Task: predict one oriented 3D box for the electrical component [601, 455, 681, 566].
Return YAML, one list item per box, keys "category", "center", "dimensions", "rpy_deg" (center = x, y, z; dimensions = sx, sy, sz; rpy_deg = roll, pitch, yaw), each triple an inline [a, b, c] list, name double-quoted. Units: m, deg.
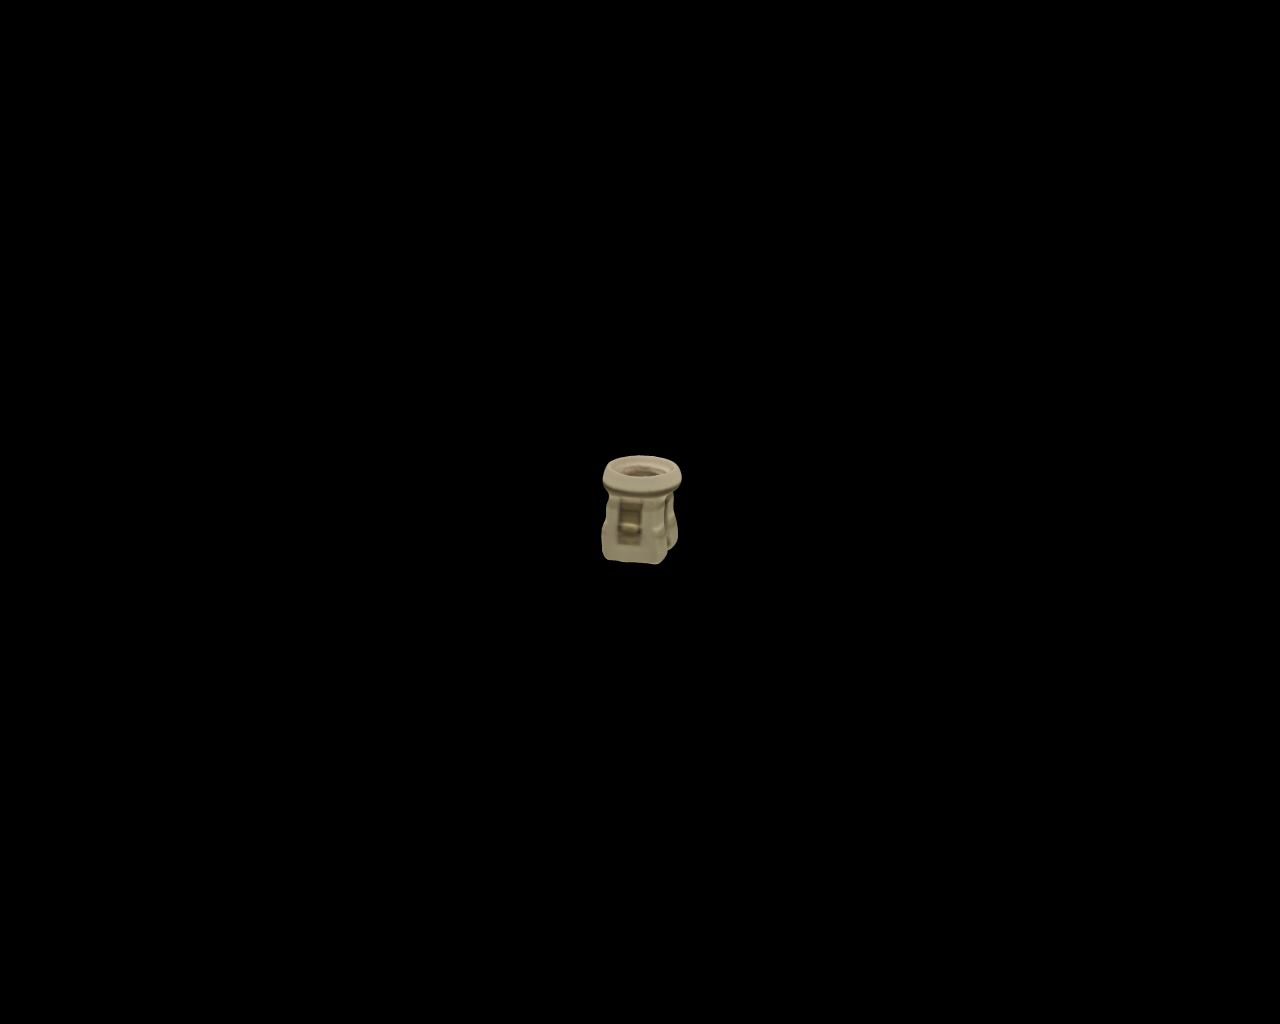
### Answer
- category: "electrical component"
  center: [0.001, -0.003, 0.650]
  dimensions: [0.048, 0.055, 0.066]
  rpy_deg: [5, 19, 15]
